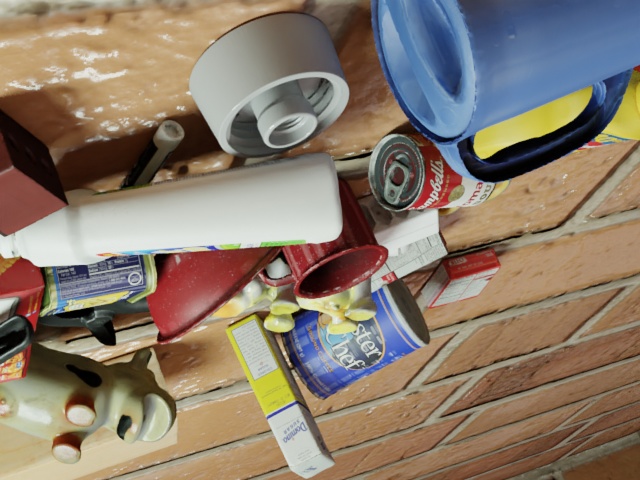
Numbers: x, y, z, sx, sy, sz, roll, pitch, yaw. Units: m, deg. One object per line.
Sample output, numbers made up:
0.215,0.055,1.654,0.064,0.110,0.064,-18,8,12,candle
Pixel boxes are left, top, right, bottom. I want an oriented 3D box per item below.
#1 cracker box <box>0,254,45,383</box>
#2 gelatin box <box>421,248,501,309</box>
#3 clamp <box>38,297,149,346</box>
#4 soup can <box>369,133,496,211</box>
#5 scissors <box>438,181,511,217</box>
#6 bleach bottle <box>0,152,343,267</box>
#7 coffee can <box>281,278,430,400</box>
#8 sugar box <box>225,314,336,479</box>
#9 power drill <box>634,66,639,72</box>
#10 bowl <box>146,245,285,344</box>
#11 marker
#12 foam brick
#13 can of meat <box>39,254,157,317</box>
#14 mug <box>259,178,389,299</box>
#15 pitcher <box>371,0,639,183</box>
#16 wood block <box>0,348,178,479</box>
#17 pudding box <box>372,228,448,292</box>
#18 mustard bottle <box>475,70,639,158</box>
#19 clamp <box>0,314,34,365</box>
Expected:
-0.330,0.068,0.817,0.213,0.072,0.164,-11,153,-26,cracker box
0.174,0.048,1.323,0.073,0.030,0.089,-13,155,-21,gelatin box
-0.206,0.063,0.972,0.120,0.039,0.171,-36,149,30,clamp
0.103,-0.062,0.962,0.102,0.068,0.069,-4,150,-41,soup can
0.187,-0.085,1.062,0.096,0.016,0.202,-5,150,-42,scissors
-0.114,-0.017,0.787,0.250,0.068,0.102,-7,-179,-6,bleach bottle
0.041,0.106,1.225,0.140,0.103,0.102,-30,157,15,coffee can
-0.045,0.177,1.199,0.048,0.176,0.093,-26,158,2,sugar box
0.313,-0.137,1.016,0.187,0.057,0.185,-2,148,-43,power drill
-0.093,0.013,0.892,0.162,0.055,0.162,-40,-168,10,bowl
-0.138,-0.048,0.817,0.020,0.020,0.121,-4,150,-39,marker
-0.213,-0.045,0.706,0.051,0.053,0.078,-26,159,6,foam brick
-0.187,0.027,0.859,0.083,0.057,0.102,-11,174,-24,can of meat
-0.006,0.001,0.973,0.117,0.081,0.093,-24,158,-1,mug
0.169,-0.152,0.738,0.242,0.145,0.149,-20,154,-18,pitcher
-0.264,0.200,1.147,0.205,0.090,0.091,-17,156,-15,wood block
0.076,0.011,1.134,0.113,0.039,0.090,-28,156,4,pudding box
0.222,-0.103,0.896,0.096,0.058,0.192,2,172,-41,mustard bottle
-0.322,0.119,0.794,0.164,0.036,0.210,-2,149,-38,clamp
